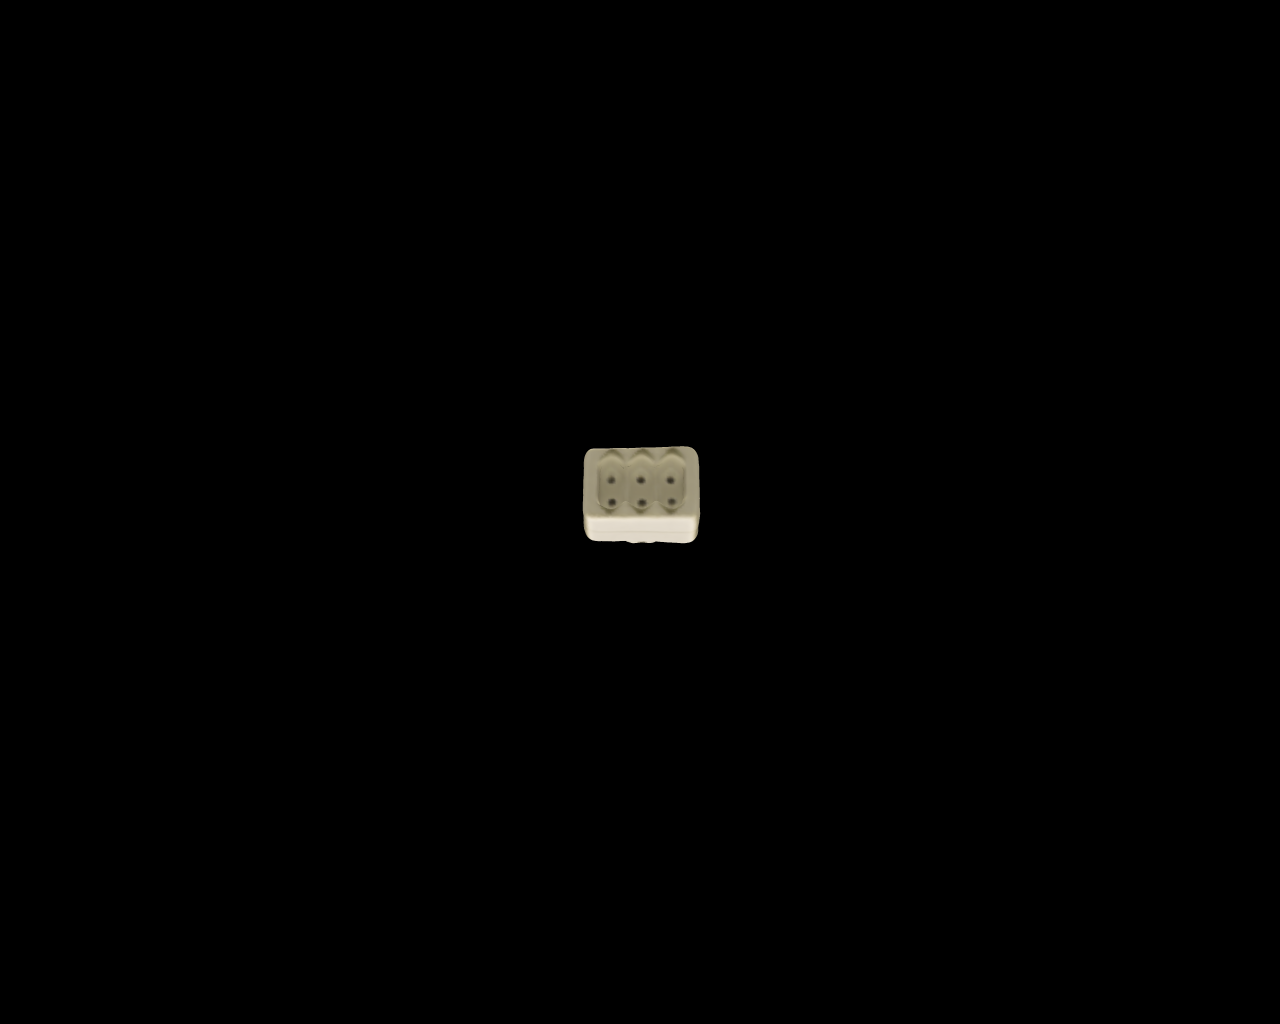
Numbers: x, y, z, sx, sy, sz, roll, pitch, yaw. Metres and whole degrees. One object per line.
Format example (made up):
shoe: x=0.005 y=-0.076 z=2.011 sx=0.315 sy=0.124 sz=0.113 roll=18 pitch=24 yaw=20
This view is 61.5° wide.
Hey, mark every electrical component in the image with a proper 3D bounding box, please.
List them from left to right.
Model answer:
electrical component: x=0.001 y=-0.003 z=0.650 sx=0.066 sy=0.047 sz=0.076 roll=0 pitch=-23 yaw=0
